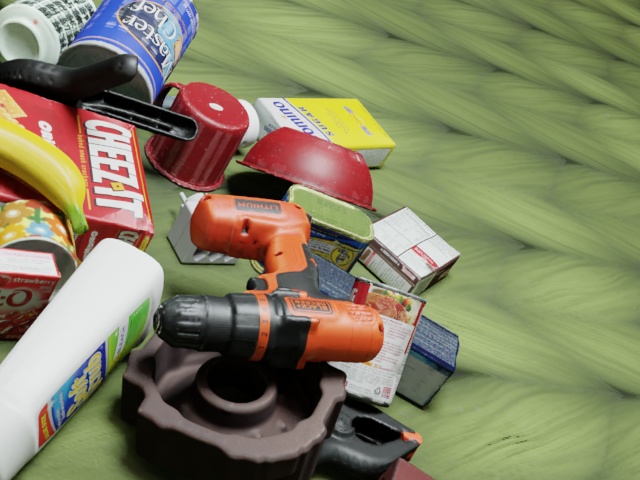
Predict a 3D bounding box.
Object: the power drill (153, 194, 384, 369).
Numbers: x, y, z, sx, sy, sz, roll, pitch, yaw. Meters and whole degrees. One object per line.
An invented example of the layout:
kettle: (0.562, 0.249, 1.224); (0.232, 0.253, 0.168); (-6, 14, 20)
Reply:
power drill: (-0.056, 0.033, 0.875); (0.184, 0.057, 0.188); (8, 31, -22)

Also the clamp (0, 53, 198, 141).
clamp: (-0.232, -0.144, 1.012); (0.210, 0.036, 0.164); (10, -15, 10)

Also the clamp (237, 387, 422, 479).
clamp: (0.004, 0.159, 0.912); (0.171, 0.039, 0.120); (10, 42, -32)

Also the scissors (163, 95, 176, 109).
scissors: (-0.180, -0.167, 1.214); (0.201, 0.016, 0.096); (-10, 51, -49)

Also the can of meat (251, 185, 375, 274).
can of meat: (-0.007, 0.001, 1.074); (0.102, 0.084, 0.057); (20, 35, -20)

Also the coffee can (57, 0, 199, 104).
coffee can: (-0.198, -0.202, 1.115); (0.102, 0.103, 0.140); (29, 47, -8)

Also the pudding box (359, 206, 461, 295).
pudding box: (0.096, 0.013, 1.198); (0.090, 0.039, 0.113); (42, 30, 15)

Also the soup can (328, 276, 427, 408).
soup can: (0.048, 0.091, 0.953); (0.068, 0.102, 0.068); (19, -3, 1)

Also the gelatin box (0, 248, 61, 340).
gelatin box: (-0.251, 0.041, 0.804); (0.089, 0.073, 0.030); (7, 40, -37)

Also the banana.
banana: (-0.264, -0.073, 0.842); (0.197, 0.037, 0.069); (26, 27, -13)

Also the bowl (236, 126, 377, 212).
bowl: (-0.006, -0.081, 1.147); (0.162, 0.055, 0.162); (20, 3, -1)

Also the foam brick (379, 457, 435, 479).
foam brick: (0.064, 0.225, 0.858); (0.051, 0.053, 0.078); (33, 30, -1)

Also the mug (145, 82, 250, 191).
mug: (-0.133, -0.120, 1.128); (0.117, 0.082, 0.093); (47, 34, 21)

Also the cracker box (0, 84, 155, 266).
cracker box: (-0.262, -0.062, 0.939); (0.213, 0.072, 0.164); (15, 36, -29)

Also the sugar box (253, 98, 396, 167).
sugar box: (0.002, -0.131, 1.305); (0.175, 0.048, 0.093); (-6, 49, -48)

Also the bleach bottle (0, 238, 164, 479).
bleach bottle: (-0.198, 0.103, 0.762); (0.068, 0.103, 0.250); (27, 37, 3)
